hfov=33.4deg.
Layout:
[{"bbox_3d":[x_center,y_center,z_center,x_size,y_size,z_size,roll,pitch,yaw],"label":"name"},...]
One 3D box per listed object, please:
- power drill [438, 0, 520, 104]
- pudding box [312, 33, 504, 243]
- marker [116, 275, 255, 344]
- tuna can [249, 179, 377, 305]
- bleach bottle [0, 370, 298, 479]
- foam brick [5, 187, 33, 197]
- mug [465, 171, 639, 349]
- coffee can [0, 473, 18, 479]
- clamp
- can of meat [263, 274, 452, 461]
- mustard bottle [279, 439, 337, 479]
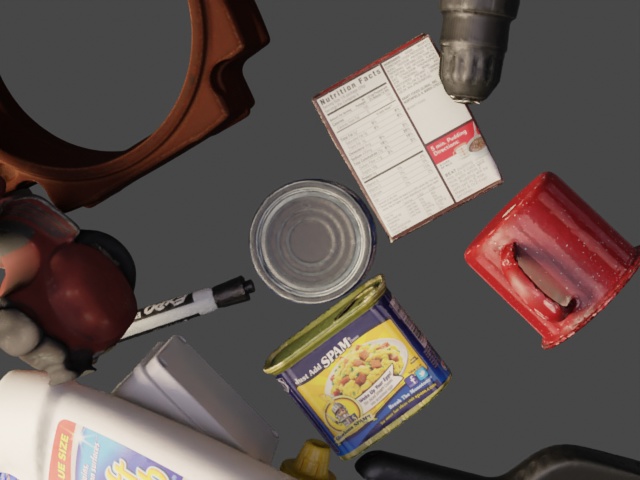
[{"bbox_3d":[0.169,-0.170,0.666,0.187,0.057,0.184,6,99,-5],"label":"power drill"},{"bbox_3d":[0.059,-0.068,0.714,0.090,0.039,0.113,-28,93,6],"label":"pudding box"},{"bbox_3d":[-0.103,0.050,0.748,0.121,0.020,0.020,-18,96,5],"label":"marker"},{"bbox_3d":[-0.005,0.001,0.724,0.086,0.033,0.086,0,92,6],"label":"tuna can"},{"bbox_3d":[-0.120,0.156,0.666,0.251,0.068,0.103,24,102,5],"label":"bleach bottle"},{"bbox_3d":[-0.233,-0.005,0.732,0.078,0.051,0.053,-34,94,7],"label":"foam brick"},{"bbox_3d":[0.145,0.014,0.684,0.081,0.117,0.093,44,122,2],"label":"mug"},{"bbox_3d":[-0.206,0.225,0.735,0.103,0.103,0.140,39,98,-2],"label":"coffee can"},{"bbox_3d":[0.131,0.185,0.731,0.210,0.036,0.164,-22,112,1],"label":"clamp"},{"bbox_3d":[0.027,0.088,0.727,0.102,0.057,0.084,-37,95,7],"label":"can of meat"},{"bbox_3d":[-0.029,0.230,0.747,0.096,0.058,0.192,18,98,6],"label":"mustard bottle"}]
